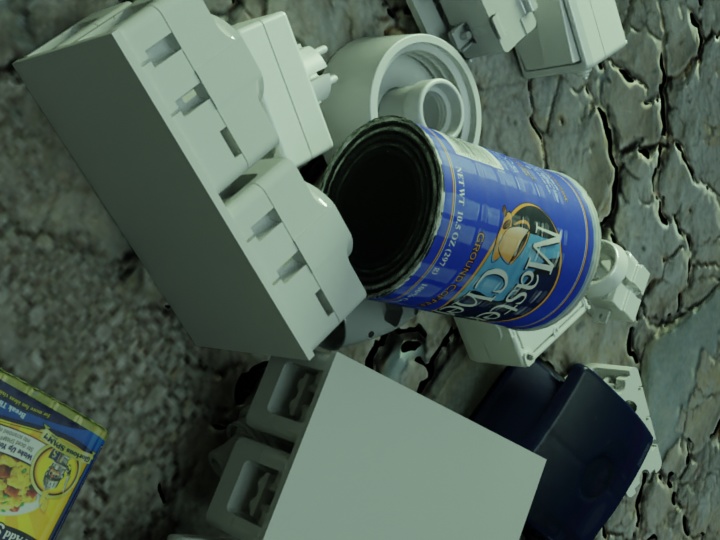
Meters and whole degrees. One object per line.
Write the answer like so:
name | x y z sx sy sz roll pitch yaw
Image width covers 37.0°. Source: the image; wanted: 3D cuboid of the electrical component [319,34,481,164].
electrical component | 0.032 -0.099 0.687 0.108 0.060 0.108 -1 92 -41

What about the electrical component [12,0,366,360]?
electrical component | -0.083 -0.047 0.559 0.060 0.105 0.186 -45 118 -31

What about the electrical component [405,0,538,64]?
electrical component | 0.064 -0.201 0.711 0.079 0.063 0.121 -45 118 -31

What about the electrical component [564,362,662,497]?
electrical component | 0.187 0.122 0.831 0.050 0.056 0.089 -31 110 -36

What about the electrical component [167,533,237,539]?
electrical component | -0.085 0.171 0.566 0.108 0.108 0.060 16 74 -40

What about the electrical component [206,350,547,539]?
electrical component | 0.013 0.124 0.613 0.186 0.060 0.105 31 75 -38

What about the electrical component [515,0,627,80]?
electrical component | 0.146 -0.181 0.784 0.061 0.062 0.096 -35 113 -35

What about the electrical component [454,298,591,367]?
electrical component | 0.112 0.017 0.760 0.096 0.061 0.061 -37 114 -34

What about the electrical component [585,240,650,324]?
electrical component | 0.193 0.007 0.842 0.055 0.048 0.066 40 66 -43

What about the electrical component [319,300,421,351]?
electrical component | 0.000 0.000 0.674 0.077 0.043 0.079 -24 106 -38

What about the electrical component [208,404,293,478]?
electrical component | -0.058 0.099 0.626 0.062 0.048 0.048 -27 109 -31

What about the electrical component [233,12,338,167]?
electrical component | -0.043 -0.109 0.631 0.076 0.047 0.083 -33 112 -36
